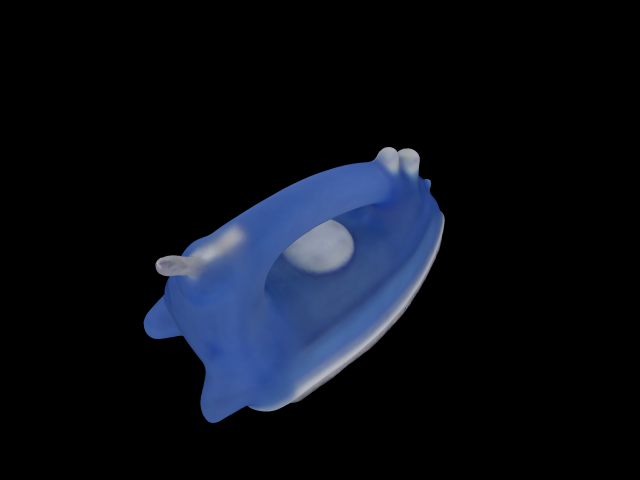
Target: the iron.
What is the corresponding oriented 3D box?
[{"bbox_3d":[0.004,0.001,0.400,0.259,0.141,0.118,-33,58,-24],"label":"iron"}]
